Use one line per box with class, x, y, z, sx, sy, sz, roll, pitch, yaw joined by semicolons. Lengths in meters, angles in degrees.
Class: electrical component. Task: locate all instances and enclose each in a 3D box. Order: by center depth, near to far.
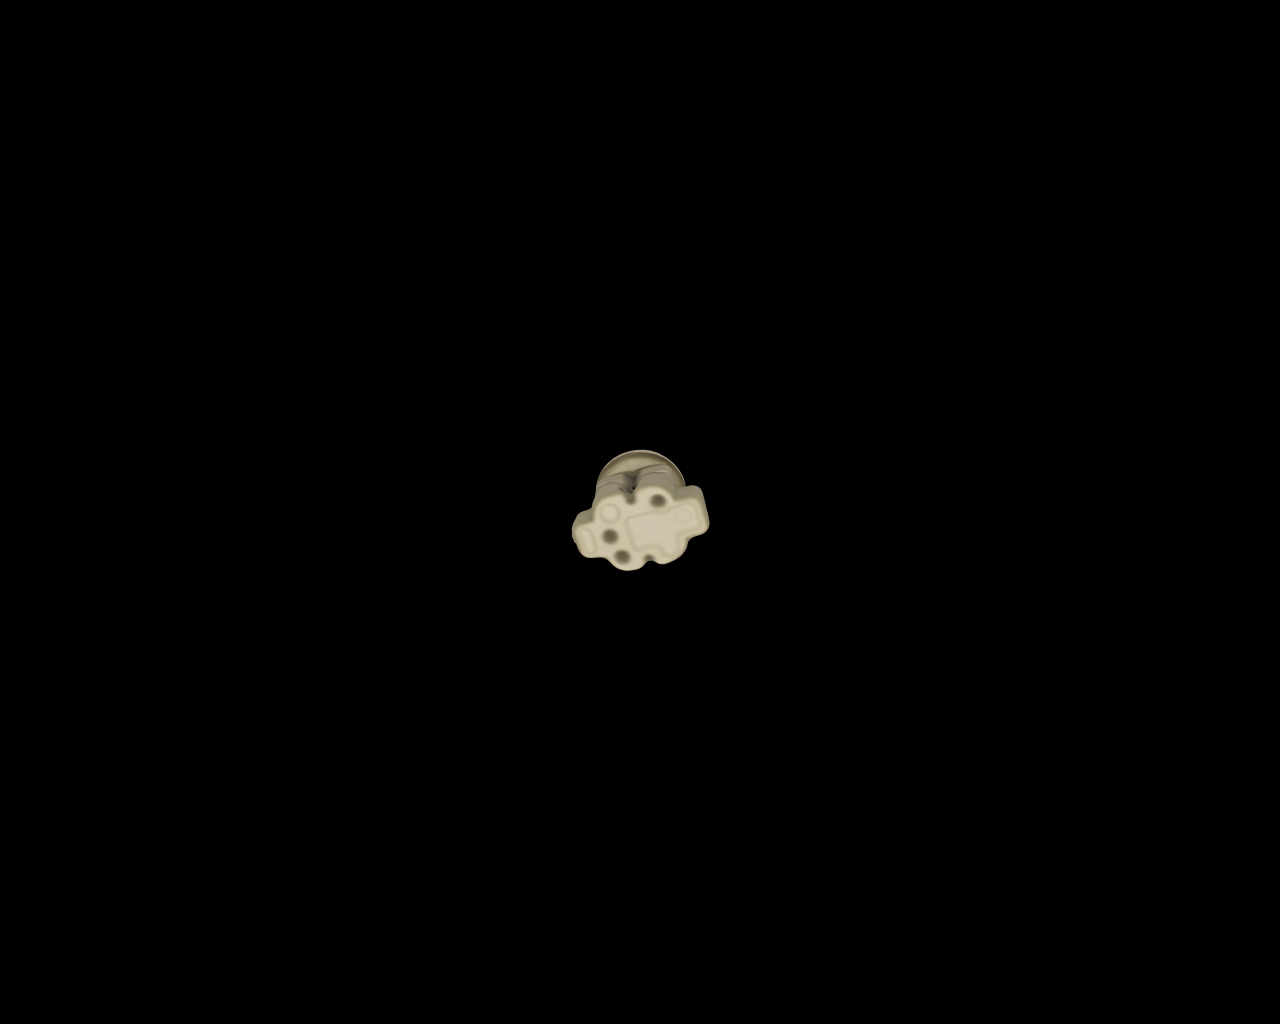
electrical component;0.001;-0.003;0.650;0.078;0.058;0.057;-14;26;7
